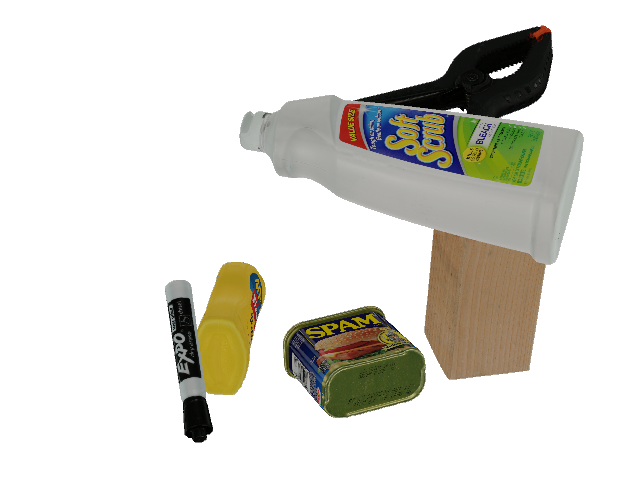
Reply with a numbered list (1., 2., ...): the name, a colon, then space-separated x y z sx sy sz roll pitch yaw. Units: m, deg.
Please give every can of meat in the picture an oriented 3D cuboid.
1. can of meat: 0.030 0.106 0.929 0.102 0.057 0.084 -12 26 -21

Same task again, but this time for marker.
1. marker: -0.089 0.081 0.724 0.020 0.121 0.020 -9 -36 -7

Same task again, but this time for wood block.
1. wood block: 0.164 0.027 1.062 0.090 0.206 0.090 -5 31 -11

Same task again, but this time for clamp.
1. clamp: 0.142 -0.126 0.960 0.209 0.036 0.165 -32 46 -17

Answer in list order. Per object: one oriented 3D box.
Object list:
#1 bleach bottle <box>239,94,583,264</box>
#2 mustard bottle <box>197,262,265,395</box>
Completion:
1. bleach bottle: 0.058 -0.056 0.784 0.251 0.068 0.102 12 47 16
2. mustard bottle: -0.095 0.079 1.172 0.058 0.096 0.191 2 28 4
